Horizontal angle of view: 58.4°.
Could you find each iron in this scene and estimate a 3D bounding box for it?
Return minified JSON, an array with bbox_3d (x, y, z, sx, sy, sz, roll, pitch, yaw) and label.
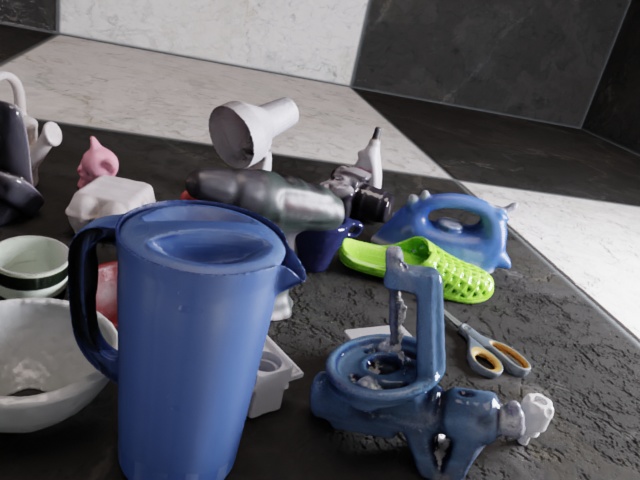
[{"bbox_3d":[0.235,-0.029,1.070,0.258,0.141,0.118,12,24,-1],"label":"iron"}]

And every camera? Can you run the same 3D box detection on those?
[{"bbox_3d":[0.077,-0.089,1.174,0.136,0.101,0.143,20,25,17],"label":"camera"}]

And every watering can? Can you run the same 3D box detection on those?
[{"bbox_3d":[-0.525,-0.186,0.971,0.173,0.194,0.100,6,24,-14],"label":"watering can"}]

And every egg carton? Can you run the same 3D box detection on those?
[{"bbox_3d":[-0.333,-0.053,0.926,0.107,0.069,0.150,12,24,-1],"label":"egg carton"}]

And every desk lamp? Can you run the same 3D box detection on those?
[{"bbox_3d":[-0.119,-0.171,1.117,0.117,0.213,0.204,26,27,29],"label":"desk lamp"}]

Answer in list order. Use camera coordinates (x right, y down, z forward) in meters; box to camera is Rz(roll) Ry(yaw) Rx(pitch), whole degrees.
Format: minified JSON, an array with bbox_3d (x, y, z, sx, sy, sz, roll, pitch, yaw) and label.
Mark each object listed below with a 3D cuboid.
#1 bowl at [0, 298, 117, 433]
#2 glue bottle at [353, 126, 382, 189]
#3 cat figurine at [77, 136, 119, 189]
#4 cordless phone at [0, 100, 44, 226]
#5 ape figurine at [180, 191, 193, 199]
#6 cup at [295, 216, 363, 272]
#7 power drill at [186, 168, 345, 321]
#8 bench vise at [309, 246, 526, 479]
[{"bbox_3d":[-0.279,0.128,0.545,0.167,0.075,0.167,11,24,-5],"label":"bowl"},{"bbox_3d":[0.109,-0.170,1.281,0.078,0.173,0.037,21,25,19],"label":"glue bottle"},{"bbox_3d":[-0.390,-0.128,1.005,0.067,0.118,0.127,1,26,-24],"label":"cat figurine"},{"bbox_3d":[-0.500,-0.129,0.867,0.147,0.185,0.094,15,24,6],"label":"cordless phone"},{"bbox_3d":[-0.208,-0.078,1.016,0.076,0.092,0.077,-2,28,-30],"label":"ape figurine"},{"bbox_3d":[0.009,0.003,0.942,0.118,0.095,0.091,3,25,-21],"label":"cup"},{"bbox_3d":[-0.077,0.005,0.754,0.230,0.208,0.075,-7,30,-37],"label":"power drill"},{"bbox_3d":[0.105,0.119,0.577,0.207,0.220,0.121,12,24,-1],"label":"bench vise"}]
